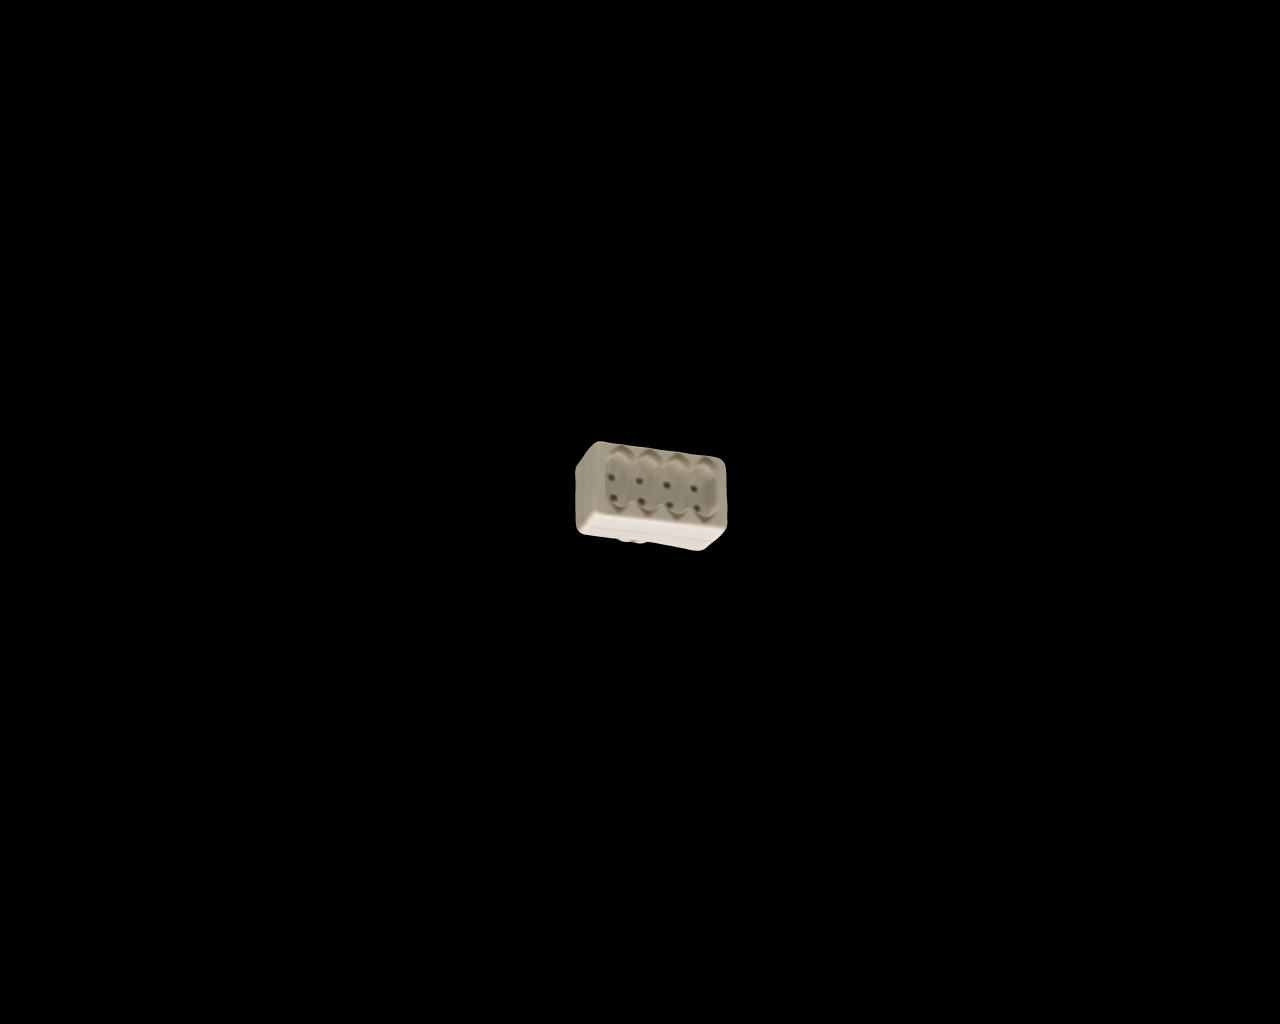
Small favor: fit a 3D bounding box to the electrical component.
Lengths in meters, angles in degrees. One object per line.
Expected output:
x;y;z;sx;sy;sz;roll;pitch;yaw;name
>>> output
0.001;-0.003;0.650;0.083;0.047;0.075;8;-23;-18;electrical component
